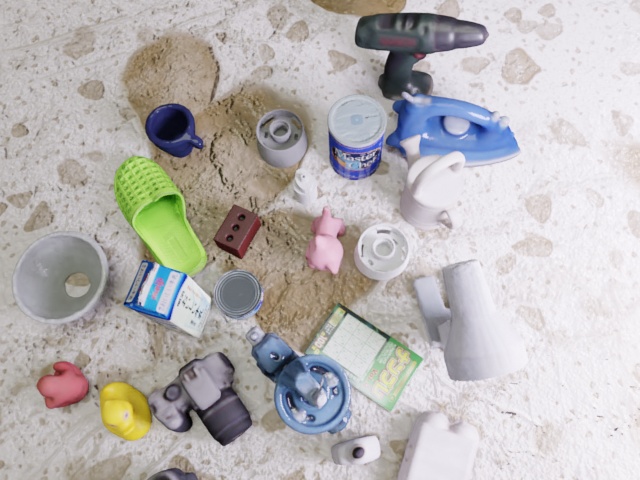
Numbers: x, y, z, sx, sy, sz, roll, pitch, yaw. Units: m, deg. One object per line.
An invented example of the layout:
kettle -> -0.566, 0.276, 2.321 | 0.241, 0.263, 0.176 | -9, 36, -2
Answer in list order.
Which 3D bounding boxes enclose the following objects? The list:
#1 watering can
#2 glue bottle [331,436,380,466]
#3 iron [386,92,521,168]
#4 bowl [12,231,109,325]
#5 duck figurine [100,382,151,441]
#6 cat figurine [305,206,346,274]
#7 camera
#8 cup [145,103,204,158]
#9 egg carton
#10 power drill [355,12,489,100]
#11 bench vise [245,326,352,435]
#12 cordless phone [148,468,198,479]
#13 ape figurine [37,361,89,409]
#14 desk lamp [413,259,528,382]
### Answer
watering can -> 0.191, -0.101, 0.989 | 0.172, 0.194, 0.101 | 40, 77, 14
glue bottle -> 0.055, 0.319, 0.863 | 0.078, 0.173, 0.037 | -13, 71, -2
iron -> 0.257, -0.214, 1.053 | 0.258, 0.141, 0.119 | 10, 72, 5
bowl -> -0.445, 0.072, 1.012 | 0.167, 0.075, 0.167 | 0, 71, 2
duck figurine -> -0.328, 0.278, 0.934 | 0.077, 0.086, 0.104 | -36, 74, -10
cat figurine -> 0.009, 0.004, 1.000 | 0.067, 0.118, 0.128 | 3, 71, 3
camera -> -0.185, 0.270, 0.925 | 0.143, 0.101, 0.136 | -36, 74, -10
cup -> -0.262, -0.192, 1.085 | 0.117, 0.095, 0.092 | 29, 75, 11
egg carton -> 0.185, 0.352, 0.903 | 0.107, 0.069, 0.150 | 17, 73, 7
power drill -> 0.178, -0.343, 1.063 | 0.229, 0.208, 0.076 | 11, 72, 5
bench vise -> -0.044, 0.218, 0.875 | 0.207, 0.220, 0.121 | 24, 74, 10
cordless phone -> -0.223, 0.413, 0.833 | 0.094, 0.185, 0.147 | -30, 73, -8
ape figurine -> -0.432, 0.241, 0.946 | 0.076, 0.092, 0.078 | 23, 74, 9
desk lamp -> 0.227, 0.124, 0.902 | 0.118, 0.213, 0.203 | -15, 71, -3
